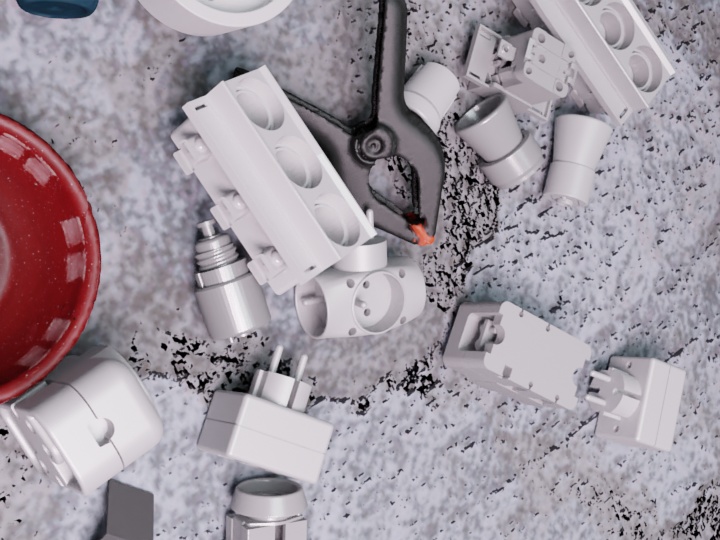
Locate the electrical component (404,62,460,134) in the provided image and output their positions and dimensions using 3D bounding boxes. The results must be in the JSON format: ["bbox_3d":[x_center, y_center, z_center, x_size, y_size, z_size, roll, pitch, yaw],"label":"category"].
[{"bbox_3d":[0.044,-0.116,0.747,0.040,0.040,0.046,47,61,-21],"label":"electrical component"}]

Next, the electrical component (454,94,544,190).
[{"bbox_3d":[0.101,-0.092,0.778,0.045,0.045,0.055,-47,111,-25],"label":"electrical component"}]

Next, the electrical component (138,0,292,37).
[{"bbox_3d":[-0.093,-0.194,0.653,0.108,0.060,0.108,2,87,-32],"label":"electrical component"}]

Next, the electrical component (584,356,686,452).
[{"bbox_3d":[0.204,0.098,0.832,0.077,0.047,0.065,21,77,-29],"label":"electrical component"}]

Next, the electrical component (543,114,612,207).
[{"bbox_3d":[0.163,-0.081,0.819,0.044,0.044,0.065,18,83,-30],"label":"electrical component"}]

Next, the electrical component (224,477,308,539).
[{"bbox_3d":[-0.057,0.162,0.670,0.066,0.048,0.055,-1,96,-32],"label":"electrical component"}]

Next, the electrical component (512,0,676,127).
[{"bbox_3d":[0.175,-0.178,0.817,0.121,0.063,0.078,50,65,-20],"label":"electrical component"}]

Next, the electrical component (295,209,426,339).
[{"bbox_3d":[0.000,0.000,0.707,0.077,0.044,0.079,-11,106,-31],"label":"electrical component"}]

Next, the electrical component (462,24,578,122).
[{"bbox_3d":[0.119,-0.144,0.781,0.081,0.064,0.042,22,77,-30],"label":"electrical component"}]

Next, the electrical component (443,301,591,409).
[{"bbox_3d":[0.110,0.061,0.770,0.089,0.056,0.050,27,74,-28],"label":"electrical component"}]

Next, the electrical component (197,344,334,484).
[{"bbox_3d":[-0.053,0.086,0.673,0.066,0.047,0.076,24,76,-29],"label":"electrical component"}]

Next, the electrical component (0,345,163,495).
[{"bbox_3d":[-0.150,0.079,0.585,0.059,0.095,0.053,-36,106,-28],"label":"electrical component"}]

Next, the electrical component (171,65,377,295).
[{"bbox_3d":[-0.055,-0.051,0.648,0.121,0.063,0.079,56,38,-2],"label":"electrical component"}]

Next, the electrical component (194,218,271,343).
[{"bbox_3d":[-0.083,0.007,0.662,0.040,0.040,0.078,-22,99,-31],"label":"electrical component"}]

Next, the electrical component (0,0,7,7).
[{"bbox_3d":[-0.237,-0.156,0.562,0.096,0.061,0.061,-32,104,-29],"label":"electrical component"}]
